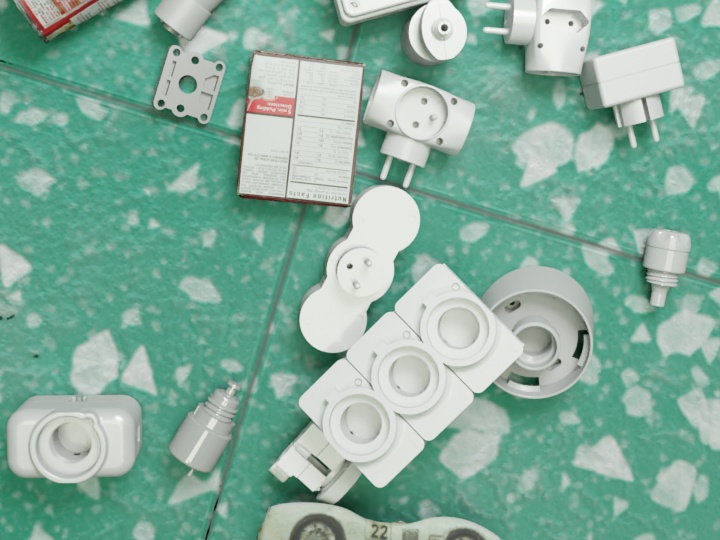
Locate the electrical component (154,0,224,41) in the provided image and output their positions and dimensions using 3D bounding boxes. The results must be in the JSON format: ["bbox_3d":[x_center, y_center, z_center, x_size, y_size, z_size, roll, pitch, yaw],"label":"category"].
[{"bbox_3d":[-0.124,-0.206,0.809,0.044,0.044,0.065,38,97,-8],"label":"electrical component"}]

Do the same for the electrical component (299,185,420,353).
[{"bbox_3d":[0.000,0.000,0.825,0.052,0.073,0.138,28,94,-7],"label":"electrical component"}]

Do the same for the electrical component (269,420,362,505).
[{"bbox_3d":[-0.030,0.153,0.855,0.055,0.048,0.066,42,92,0],"label":"electrical component"}]

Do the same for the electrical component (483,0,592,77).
[{"bbox_3d":[0.134,-0.191,0.829,0.079,0.043,0.077,4,96,-5],"label":"electrical component"}]

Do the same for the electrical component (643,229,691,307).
[{"bbox_3d":[0.244,-0.001,0.865,0.035,0.035,0.061,8,98,-5],"label":"electrical component"}]

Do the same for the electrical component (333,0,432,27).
[{"bbox_3d":[0.024,-0.249,0.807,0.109,0.056,0.108,-16,98,-3],"label":"electrical component"}]

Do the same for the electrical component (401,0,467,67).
[{"bbox_3d":[0.057,-0.177,0.806,0.043,0.081,0.043,-1,97,-5],"label":"electrical component"}]

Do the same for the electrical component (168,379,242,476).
[{"bbox_3d":[-0.118,0.122,0.846,0.040,0.040,0.078,31,93,-7],"label":"electrical component"}]

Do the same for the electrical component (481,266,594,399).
[{"bbox_3d":[0.140,0.051,0.859,0.099,0.064,0.099,2,105,7],"label":"electrical component"}]

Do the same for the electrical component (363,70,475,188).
[{"bbox_3d":[0.039,-0.104,0.831,0.077,0.044,0.079,19,94,-6],"label":"electrical component"}]

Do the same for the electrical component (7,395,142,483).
[{"bbox_3d":[-0.220,0.129,0.829,0.095,0.059,0.053,0,96,-5],"label":"electrical component"}]

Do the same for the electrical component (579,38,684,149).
[{"bbox_3d":[0.215,-0.134,0.840,0.066,0.047,0.076,-15,98,-3],"label":"electrical component"}]

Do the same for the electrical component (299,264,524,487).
[{"bbox_3d":[0.039,0.078,0.806,0.150,0.062,0.089,-45,84,5],"label":"electrical component"}]
